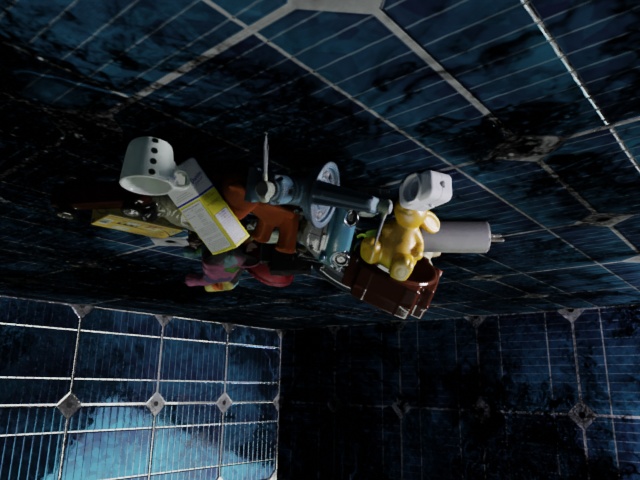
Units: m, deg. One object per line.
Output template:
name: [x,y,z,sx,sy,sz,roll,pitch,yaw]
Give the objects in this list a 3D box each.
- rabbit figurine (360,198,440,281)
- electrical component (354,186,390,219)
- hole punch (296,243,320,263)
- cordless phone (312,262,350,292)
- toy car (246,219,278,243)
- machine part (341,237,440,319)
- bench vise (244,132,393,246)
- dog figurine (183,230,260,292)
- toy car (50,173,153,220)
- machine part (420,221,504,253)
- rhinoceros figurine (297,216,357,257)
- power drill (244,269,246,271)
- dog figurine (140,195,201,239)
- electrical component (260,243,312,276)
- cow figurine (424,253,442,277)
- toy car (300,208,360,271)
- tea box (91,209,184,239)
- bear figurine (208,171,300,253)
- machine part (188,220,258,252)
rabbit figurine: [0.186,-0.021,1.132,0.162,0.173,0.122,-21,-138,-41]
electrical component: [0.102,-0.079,1.083,0.075,0.047,0.119,3,164,-12]
hole punch: [-0.003,-0.004,1.260,0.142,0.115,0.092,10,170,-28]
cordless phone: [0.051,0.044,1.444,0.146,0.184,0.088,33,110,-18]
toy car: [-0.083,-0.008,1.309,0.201,0.056,0.073,17,160,-22]
machine part: [0.165,0.080,1.225,0.201,0.087,0.201,25,-153,10]
bench vise: [0.001,-0.079,0.917,0.241,0.128,0.223,14,178,22]
dog figurine: [-0.210,0.047,1.267,0.219,0.108,0.191,-17,156,34]
toy car: [-0.413,-0.083,1.020,0.202,0.089,0.053,-3,160,11]
machine part: [0.314,-0.008,1.284,0.243,0.079,0.079,0,165,2]
rhinoceros figurine: [-0.002,-0.022,1.172,0.190,0.112,0.073,22,174,-22]
power drill: [-0.246,0.062,1.596,0.232,0.086,0.207,11,154,-42]
dog figurine: [-0.287,-0.062,1.121,0.191,0.121,0.172,15,161,0]
electrical component: [-0.088,0.034,1.389,0.134,0.115,0.058,0,163,-4]
cow figurine: [0.245,0.067,1.383,0.127,0.195,0.085,39,164,-5]
toy car: [0.013,-0.021,1.064,0.103,0.109,0.161,3,125,-14]
tea box: [-0.390,-0.057,1.159,0.169,0.068,0.098,14,161,-43]
bear figurine: [-0.129,-0.056,1.038,0.120,0.131,0.195,21,-173,38]
machine part: [-0.243,-0.008,1.356,0.179,0.056,0.179,0,165,0]
